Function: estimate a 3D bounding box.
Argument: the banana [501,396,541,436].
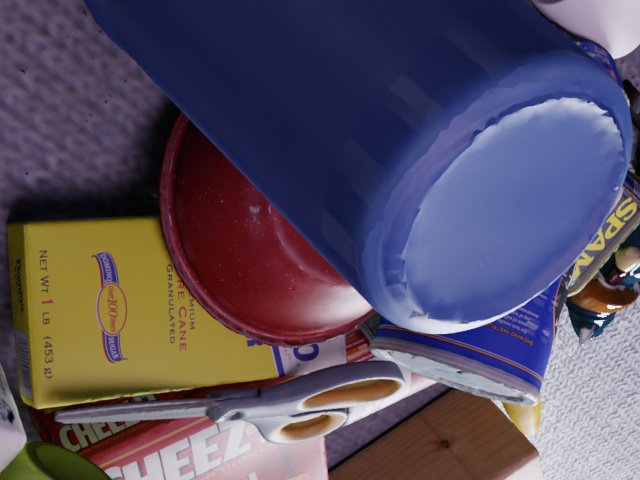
[{"bbox_3d":[0.134,0.090,0.796,0.037,0.069,0.197,-3,156,22],"label":"banana"}]

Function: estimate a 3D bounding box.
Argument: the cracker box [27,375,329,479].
[{"bbox_3d":[-0.077,0.161,0.688,0.164,0.072,0.214,-23,134,-20],"label":"cracker box"}]

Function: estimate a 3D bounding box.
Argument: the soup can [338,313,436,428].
[{"bbox_3d":[0.040,0.073,0.701,0.102,0.069,0.068,-21,134,-28],"label":"soup can"}]

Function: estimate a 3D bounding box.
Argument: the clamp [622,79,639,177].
[{"bbox_3d":[0.276,-0.079,0.773,0.120,0.039,0.171,-24,143,3],"label":"clamp"}]

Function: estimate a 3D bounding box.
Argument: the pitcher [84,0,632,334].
[{"bbox_3d":[0.013,-0.075,0.428,0.149,0.243,0.145,-32,138,-9],"label":"pitcher"}]

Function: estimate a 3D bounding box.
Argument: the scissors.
[{"bbox_3d":[-0.049,0.096,0.576,0.201,0.016,0.096,-6,150,-25],"label":"scissors"}]

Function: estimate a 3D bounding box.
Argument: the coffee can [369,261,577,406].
[{"bbox_3d":[0.099,0.016,0.635,0.102,0.103,0.140,31,74,-47],"label":"coffee can"}]

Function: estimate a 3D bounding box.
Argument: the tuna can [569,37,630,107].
[{"bbox_3d":[0.141,-0.084,0.650,0.086,0.034,0.086,-6,149,-4],"label":"tuna can"}]

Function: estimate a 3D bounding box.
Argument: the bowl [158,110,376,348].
[{"bbox_3d":[0.001,-0.023,0.548,0.161,0.055,0.162,0,91,-30],"label":"bowl"}]

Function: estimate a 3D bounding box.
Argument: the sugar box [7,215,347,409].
[{"bbox_3d":[-0.071,0.032,0.566,0.176,0.048,0.093,-4,93,-26],"label":"sugar box"}]

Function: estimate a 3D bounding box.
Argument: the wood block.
[{"bbox_3d":[0.065,0.213,0.825,0.206,0.091,0.090,-32,137,-11],"label":"wood block"}]

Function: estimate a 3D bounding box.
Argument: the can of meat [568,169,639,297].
[{"bbox_3d":[0.165,-0.021,0.730,0.102,0.057,0.083,-51,135,10],"label":"can of meat"}]
